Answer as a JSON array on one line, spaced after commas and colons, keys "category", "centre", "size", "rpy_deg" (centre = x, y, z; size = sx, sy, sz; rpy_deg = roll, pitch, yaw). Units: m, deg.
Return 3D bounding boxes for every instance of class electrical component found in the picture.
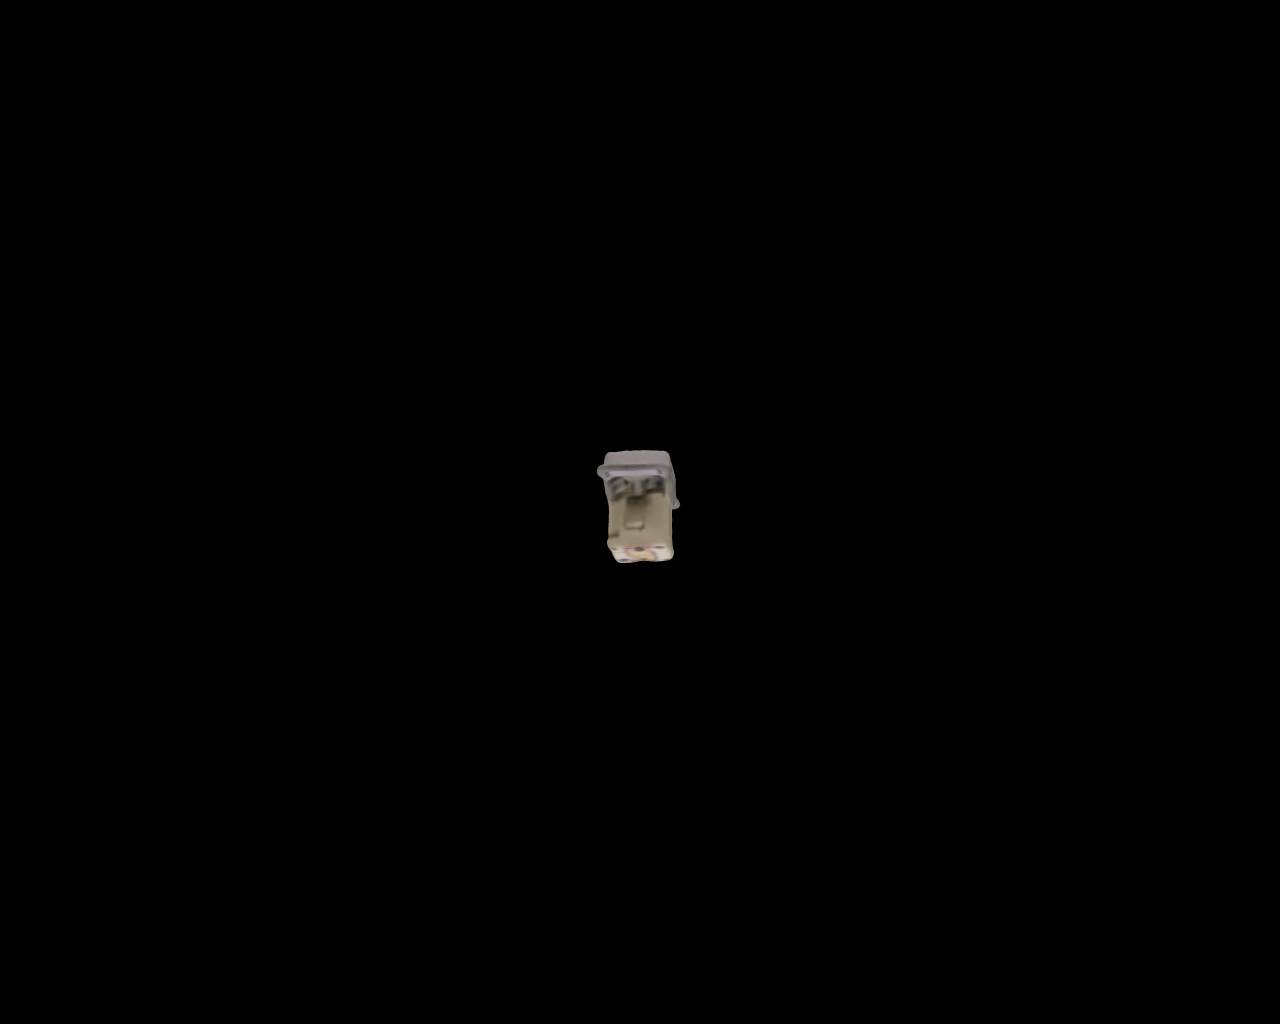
[{"category": "electrical component", "centre": [0.001, -0.003, 0.650], "size": [0.042, 0.064, 0.081], "rpy_deg": [-2, -18, 7]}]
